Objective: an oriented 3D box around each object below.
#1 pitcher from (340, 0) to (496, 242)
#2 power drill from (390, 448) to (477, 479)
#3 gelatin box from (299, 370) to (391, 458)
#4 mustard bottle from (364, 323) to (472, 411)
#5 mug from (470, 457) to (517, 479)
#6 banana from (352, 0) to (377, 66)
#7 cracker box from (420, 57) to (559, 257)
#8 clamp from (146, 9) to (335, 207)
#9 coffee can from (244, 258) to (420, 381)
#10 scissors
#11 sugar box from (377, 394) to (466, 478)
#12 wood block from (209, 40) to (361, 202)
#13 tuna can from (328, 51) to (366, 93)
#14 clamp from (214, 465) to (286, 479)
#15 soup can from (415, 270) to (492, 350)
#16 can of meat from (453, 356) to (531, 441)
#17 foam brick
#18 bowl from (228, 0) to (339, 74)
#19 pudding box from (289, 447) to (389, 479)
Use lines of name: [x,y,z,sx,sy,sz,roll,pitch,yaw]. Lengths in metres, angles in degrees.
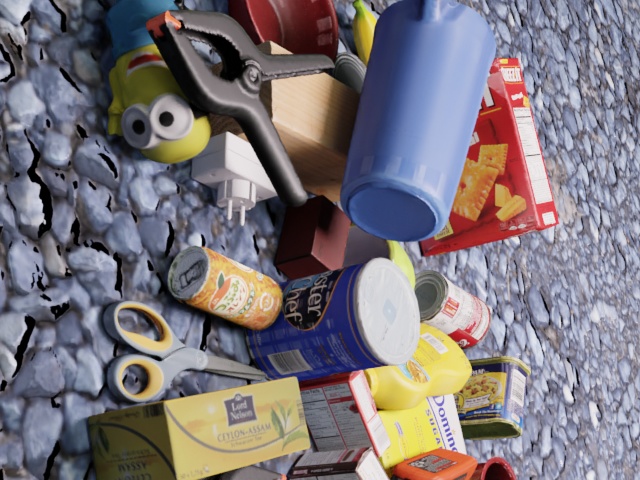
pitcher: [0.099,-0.116,1.099,0.149,0.145,0.242,35,53,-27]
power drill: [0.121,0.321,1.130,0.184,0.057,0.188,-3,99,-56]
gelatin box: [0.022,0.178,1.077,0.030,0.073,0.089,-33,104,-53]
mustard bottle: [0.082,0.141,1.162,0.096,0.058,0.191,41,27,26]
mug: [0.179,0.312,1.232,0.093,0.082,0.117,-27,100,-54]
banana: [0.071,-0.195,1.303,0.069,0.037,0.198,-39,114,-64]
cracker box: [0.185,-0.100,1.320,0.072,0.164,0.214,-12,88,-56]
clamp: [-0.069,-0.132,0.956,0.209,0.036,0.164,25,61,-41]
coffee can: [0.012,0.081,1.039,0.102,0.141,0.103,23,60,-48]
scissors: [-0.120,0.122,0.954,0.201,0.016,0.096,39,50,-39]
sugar box: [0.099,0.222,1.189,0.175,0.048,0.093,-10,86,-53]
wood block: [-0.017,-0.118,1.117,0.205,0.090,0.091,22,60,-48]
tuna can: [0.027,-0.173,1.244,0.086,0.034,0.086,23,60,-48]
clamp: [-0.080,0.257,0.938,0.171,0.039,0.120,-8,85,-55]
soup can: [0.153,0.085,1.292,0.102,0.069,0.068,32,54,-43]
can of meat: [0.199,0.193,1.287,0.057,0.102,0.084,40,50,-40]
foam brick: [-0.007,0.001,1.120,0.053,0.051,0.078,41,48,-37]
bowl: [-0.048,-0.242,1.148,0.161,0.055,0.162,23,60,-48]
pudding box: [0.033,0.260,1.047,0.113,0.090,0.039,61,39,-18]
